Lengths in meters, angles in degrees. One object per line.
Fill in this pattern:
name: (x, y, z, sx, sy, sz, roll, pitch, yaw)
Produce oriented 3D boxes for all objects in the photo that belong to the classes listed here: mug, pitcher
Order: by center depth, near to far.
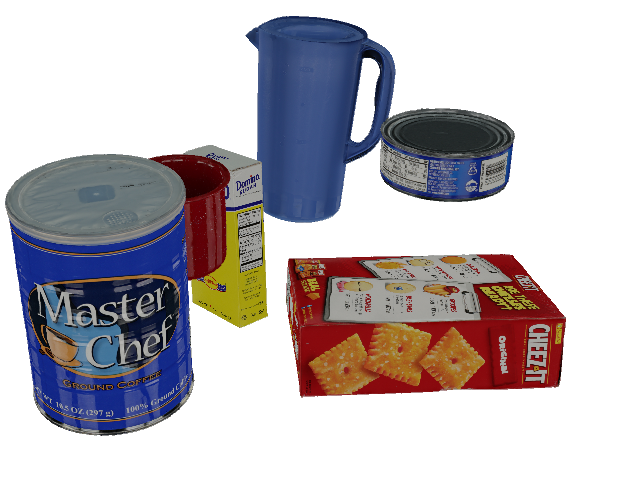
mug: (-0.132, -0.015, 0.908, 0.117, 0.081, 0.093, -19, 34, -30)
pitcher: (-0.008, -0.148, 1.324, 0.144, 0.243, 0.149, -9, 28, -29)

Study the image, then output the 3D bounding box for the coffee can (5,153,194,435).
coffee can: (-0.131, 0.032, 0.651, 0.103, 0.140, 0.103, 1, 30, -1)

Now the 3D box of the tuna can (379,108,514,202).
tuna can: (0.081, -0.056, 0.692, 0.086, 0.034, 0.086, 1, 26, -1)

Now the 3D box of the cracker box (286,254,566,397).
cracker box: (0.081, 0.070, 0.919, 0.213, 0.072, 0.164, -1, 18, -5)

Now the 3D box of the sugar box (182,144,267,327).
sugar box: (-0.101, -0.005, 1.131, 0.048, 0.176, 0.093, -21, 28, -36)
